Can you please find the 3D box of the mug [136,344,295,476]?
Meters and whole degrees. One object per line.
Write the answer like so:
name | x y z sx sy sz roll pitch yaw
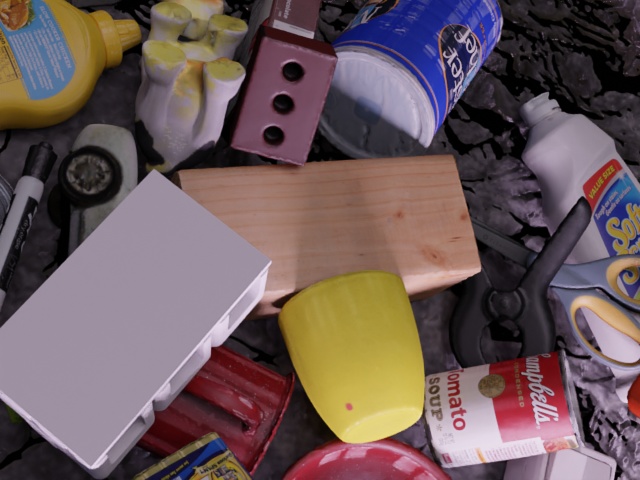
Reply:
mug | -0.070 0.106 0.675 0.081 0.117 0.093 28 74 -6

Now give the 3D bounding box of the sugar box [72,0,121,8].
sugar box | -0.171 -0.269 0.772 0.048 0.093 0.176 -12 78 -25

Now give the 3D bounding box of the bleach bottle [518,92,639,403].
bleach bottle | 0.228 -0.003 0.862 0.102 0.068 0.251 -24 80 -26

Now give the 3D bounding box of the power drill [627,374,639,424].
power drill | 0.309 0.137 0.800 0.184 0.057 0.187 -48 126 -21

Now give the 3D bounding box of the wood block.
wood block | -0.005 0.000 0.749 0.205 0.091 0.090 -5 75 -23

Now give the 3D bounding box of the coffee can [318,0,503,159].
coffee can | 0.065 -0.137 0.804 0.103 0.103 0.140 40 53 -5

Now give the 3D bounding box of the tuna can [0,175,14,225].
tuna can | -0.236 -0.009 0.691 0.086 0.034 0.086 7 70 -20

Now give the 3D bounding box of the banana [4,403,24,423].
banana | -0.271 0.064 0.650 0.197 0.037 0.069 11 67 -18

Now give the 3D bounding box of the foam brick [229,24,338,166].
foam brick | -0.026 -0.096 0.705 0.053 0.051 0.078 14 109 -10

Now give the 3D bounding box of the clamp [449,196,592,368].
clamp | 0.148 0.042 0.799 0.120 0.039 0.171 -6 89 14

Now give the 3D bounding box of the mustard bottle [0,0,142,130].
mustard bottle | -0.211 -0.119 0.724 0.191 0.058 0.096 -21 77 -26

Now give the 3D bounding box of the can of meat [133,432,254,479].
can of meat | -0.069 0.165 0.591 0.084 0.058 0.101 48 35 15

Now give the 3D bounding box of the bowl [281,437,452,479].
bowl | 0.025 0.214 0.708 0.162 0.055 0.162 7 70 -20

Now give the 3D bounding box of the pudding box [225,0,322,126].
pudding box | -0.032 -0.145 0.788 0.039 0.090 0.113 18 68 -14

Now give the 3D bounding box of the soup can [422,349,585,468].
soup can | 0.127 0.119 0.747 0.102 0.068 0.068 -13 74 15

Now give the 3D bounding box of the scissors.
scissors | 0.188 0.012 0.820 0.096 0.016 0.202 -42 76 2

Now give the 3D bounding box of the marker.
marker | -0.193 -0.009 0.676 0.020 0.020 0.121 21 65 -15
